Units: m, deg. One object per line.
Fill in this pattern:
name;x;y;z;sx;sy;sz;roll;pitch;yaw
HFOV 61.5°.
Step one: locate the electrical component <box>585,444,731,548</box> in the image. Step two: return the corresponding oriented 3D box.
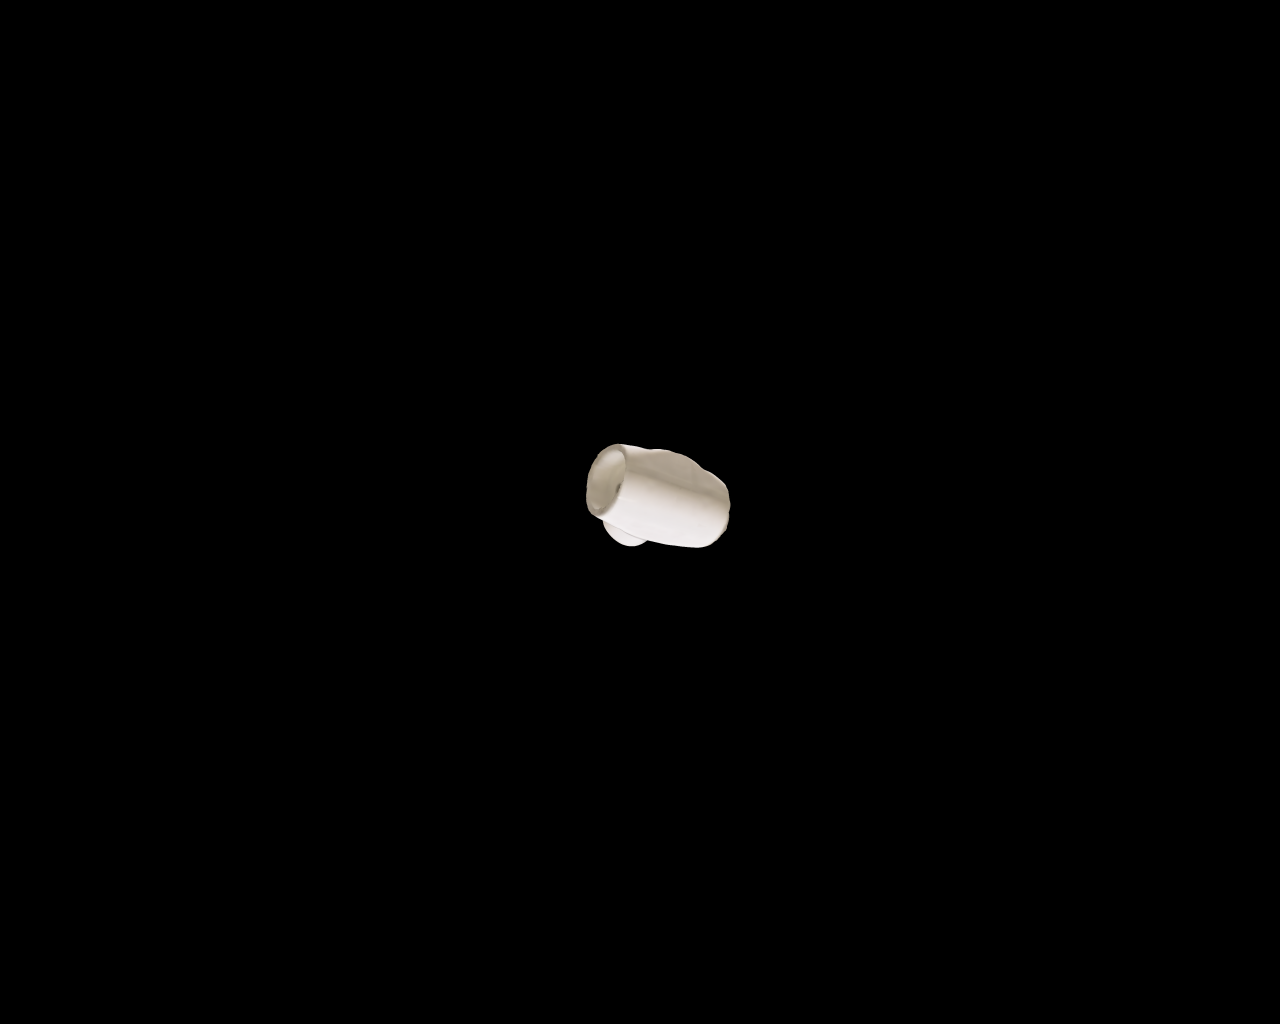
electrical component;0.001;-0.003;0.650;0.077;0.044;0.079;18;-32;-31
